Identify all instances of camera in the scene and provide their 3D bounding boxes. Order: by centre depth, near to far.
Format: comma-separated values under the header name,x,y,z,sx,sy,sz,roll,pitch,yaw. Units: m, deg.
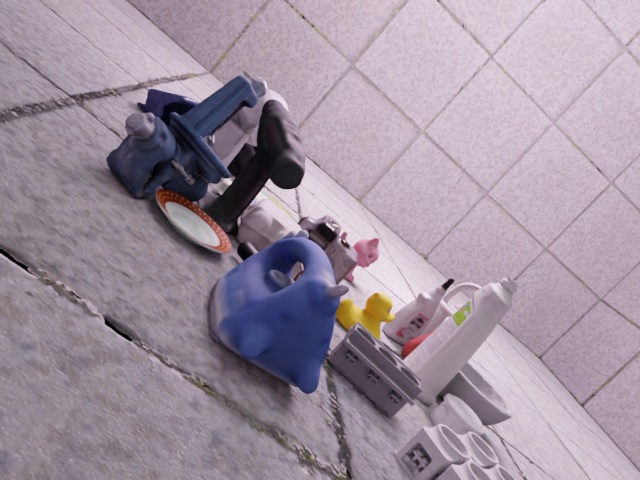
name,x,y,z,sx,sy,sz,roll,pitch,yaw
camera,0.011,0.004,1.179,0.143,0.100,0.137,41,10,-7

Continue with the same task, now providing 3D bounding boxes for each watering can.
name,x,y,z,sx,sy,sz,roll,pitch,yaw
watering can,0.284,0.173,1.245,0.101,0.194,0.173,41,10,-6

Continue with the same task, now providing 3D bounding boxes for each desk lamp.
name,x,y,z,sx,sy,sz,roll,pitch,yaw
desk lamp,-0.165,-0.227,1.153,0.118,0.213,0.203,43,10,7

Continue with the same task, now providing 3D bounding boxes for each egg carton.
name,x,y,z,sx,sy,sz,roll,pitch,yaw
egg carton,-0.086,-0.014,0.978,0.107,0.069,0.150,41,10,-8

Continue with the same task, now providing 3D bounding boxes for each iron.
name,x,y,z,sx,sy,sz,roll,pitch,yaw
iron,-0.043,0.051,0.665,0.119,0.141,0.257,37,11,-26

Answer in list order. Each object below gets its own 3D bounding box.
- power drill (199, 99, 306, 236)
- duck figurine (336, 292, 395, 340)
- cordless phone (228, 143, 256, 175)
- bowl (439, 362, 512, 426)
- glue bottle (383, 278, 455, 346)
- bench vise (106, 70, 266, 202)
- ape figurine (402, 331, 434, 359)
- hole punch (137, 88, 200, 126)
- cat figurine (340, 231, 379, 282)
name,x,y,z,sx,sy,sz,roll,pitch,yaw
power drill,-0.108,-0.120,0.936,0.076,0.208,0.229,35,12,-35
duck figurine,0.085,0.126,0.996,0.105,0.086,0.077,37,11,-25
cordless phone,-0.141,-0.230,1.336,0.094,0.185,0.147,36,12,-31
bowl,0.271,0.286,1.066,0.168,0.074,0.167,41,10,-9
glue bottle,0.208,0.139,1.159,0.078,0.173,0.037,34,13,-40
bench vise,-0.165,-0.143,0.786,0.121,0.219,0.207,42,10,0
ape figurine,0.209,0.210,1.099,0.076,0.092,0.078,48,11,28
hole punch,-0.300,-0.272,1.179,0.101,0.091,0.109,46,11,21
cat figurine,0.080,0.027,1.299,0.128,0.117,0.067,36,12,-32
